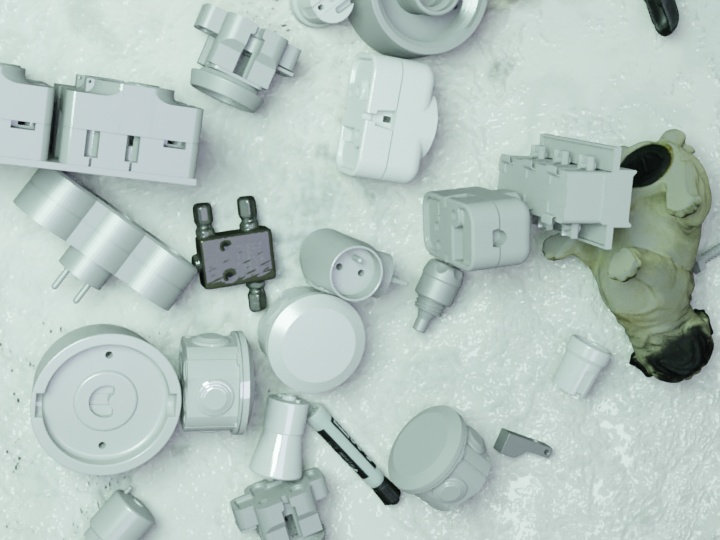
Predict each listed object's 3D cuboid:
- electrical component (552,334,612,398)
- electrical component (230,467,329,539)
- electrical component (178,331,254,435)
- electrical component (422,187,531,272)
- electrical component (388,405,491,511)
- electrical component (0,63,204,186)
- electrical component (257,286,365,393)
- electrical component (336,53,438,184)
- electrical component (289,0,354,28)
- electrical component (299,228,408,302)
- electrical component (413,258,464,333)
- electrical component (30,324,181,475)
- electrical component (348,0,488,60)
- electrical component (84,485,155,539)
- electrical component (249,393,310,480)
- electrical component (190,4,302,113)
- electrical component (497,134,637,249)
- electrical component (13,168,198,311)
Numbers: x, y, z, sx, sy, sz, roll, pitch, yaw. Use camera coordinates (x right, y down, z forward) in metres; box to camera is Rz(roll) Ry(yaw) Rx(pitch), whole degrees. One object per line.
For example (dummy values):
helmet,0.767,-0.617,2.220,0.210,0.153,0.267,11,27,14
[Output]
electrical component,0.198,0.087,0.967,0.040,0.040,0.046,22,100,-24
electrical component,-0.061,0.205,0.885,0.078,0.058,0.057,-19,105,-16
electrical component,-0.112,0.087,0.827,0.051,0.080,0.080,1,102,-15
electrical component,0.096,-0.035,0.869,0.059,0.095,0.053,-8,104,-19
electrical component,0.067,0.160,0.912,0.051,0.080,0.080,40,86,-29
electrical component,-0.210,-0.104,0.732,0.186,0.105,0.060,5,100,-22
electrical component,-0.040,0.054,0.861,0.080,0.051,0.080,-5,104,-20
electrical component,0.023,-0.118,0.845,0.059,0.054,0.095,6,100,-22
electrical component,-0.028,-0.203,0.811,0.040,0.046,0.040,-5,104,-20
electrical component,0.000,0.000,0.850,0.079,0.077,0.044,16,96,-23
electrical component,0.062,0.023,0.903,0.035,0.035,0.061,21,96,-24
electrical component,-0.193,0.092,0.807,0.108,0.060,0.108,-5,104,-20
electrical component,0.048,-0.216,0.829,0.108,0.060,0.108,-5,104,-20
electrical component,-0.196,0.209,0.843,0.040,0.040,0.078,43,85,-23
electrical component,-0.063,0.134,0.877,0.044,0.044,0.065,9,94,-22
electrical component,-0.090,-0.152,0.793,0.078,0.058,0.057,23,90,-23
electrical component,0.162,-0.066,0.873,0.063,0.121,0.078,-1,102,-18
electrical component,-0.195,-0.010,0.788,0.138,0.052,0.073,38,87,-24
